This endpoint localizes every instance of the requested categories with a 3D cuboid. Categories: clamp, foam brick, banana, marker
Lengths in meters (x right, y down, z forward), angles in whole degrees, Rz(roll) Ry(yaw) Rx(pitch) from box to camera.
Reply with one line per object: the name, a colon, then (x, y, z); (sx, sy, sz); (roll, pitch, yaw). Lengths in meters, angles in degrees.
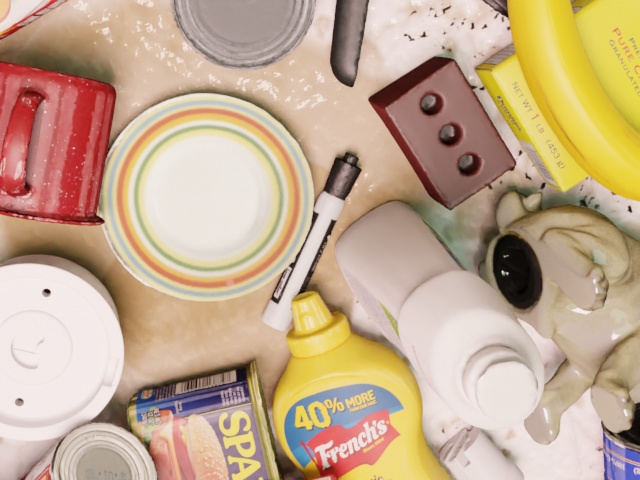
clamp: (0.029, -0.180, 0.637); (0.120, 0.039, 0.171); (-33, 99, -5)
foam brick: (0.075, -0.068, 0.659); (0.053, 0.051, 0.078); (-35, 104, 1)
banana: (0.160, -0.087, 0.628); (0.069, 0.037, 0.197); (-45, 104, -15)
marker: (-0.004, 0.001, 0.680); (0.020, 0.020, 0.121); (24, 98, -11)

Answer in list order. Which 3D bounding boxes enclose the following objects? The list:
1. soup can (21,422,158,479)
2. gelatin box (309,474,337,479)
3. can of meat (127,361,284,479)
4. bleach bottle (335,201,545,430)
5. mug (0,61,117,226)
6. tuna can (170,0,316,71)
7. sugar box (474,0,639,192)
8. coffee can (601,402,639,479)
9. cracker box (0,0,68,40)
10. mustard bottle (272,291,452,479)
soup can: (-0.150, 0.161, 0.646); (0.068, 0.068, 0.102); (35, 132, -13)
gelatin box: (-0.023, 0.188, 0.654); (0.089, 0.030, 0.073); (-13, 118, 2)
can of meat: (-0.070, 0.137, 0.682); (0.084, 0.057, 0.102); (-12, 103, -2)
bleach bottle: (0.069, 0.047, 0.579); (0.068, 0.251, 0.102); (-36, 104, 1)
mug: (-0.163, -0.056, 0.601); (0.093, 0.117, 0.081); (11, 95, -5)
tuna can: (-0.046, -0.145, 0.637); (0.086, 0.034, 0.086); (-1, 102, -7)
sugar box: (0.196, -0.117, 0.667); (0.176, 0.048, 0.093); (-34, 103, 2)
coffee can: (0.241, 0.186, 0.706); (0.102, 0.103, 0.140); (-7, 102, -6)
cracker box: (-0.174, -0.211, 0.589); (0.213, 0.072, 0.164); (-31, 103, 1)
mustard bottle: (0.023, 0.122, 0.687); (0.096, 0.058, 0.191); (-17, 103, 14)
